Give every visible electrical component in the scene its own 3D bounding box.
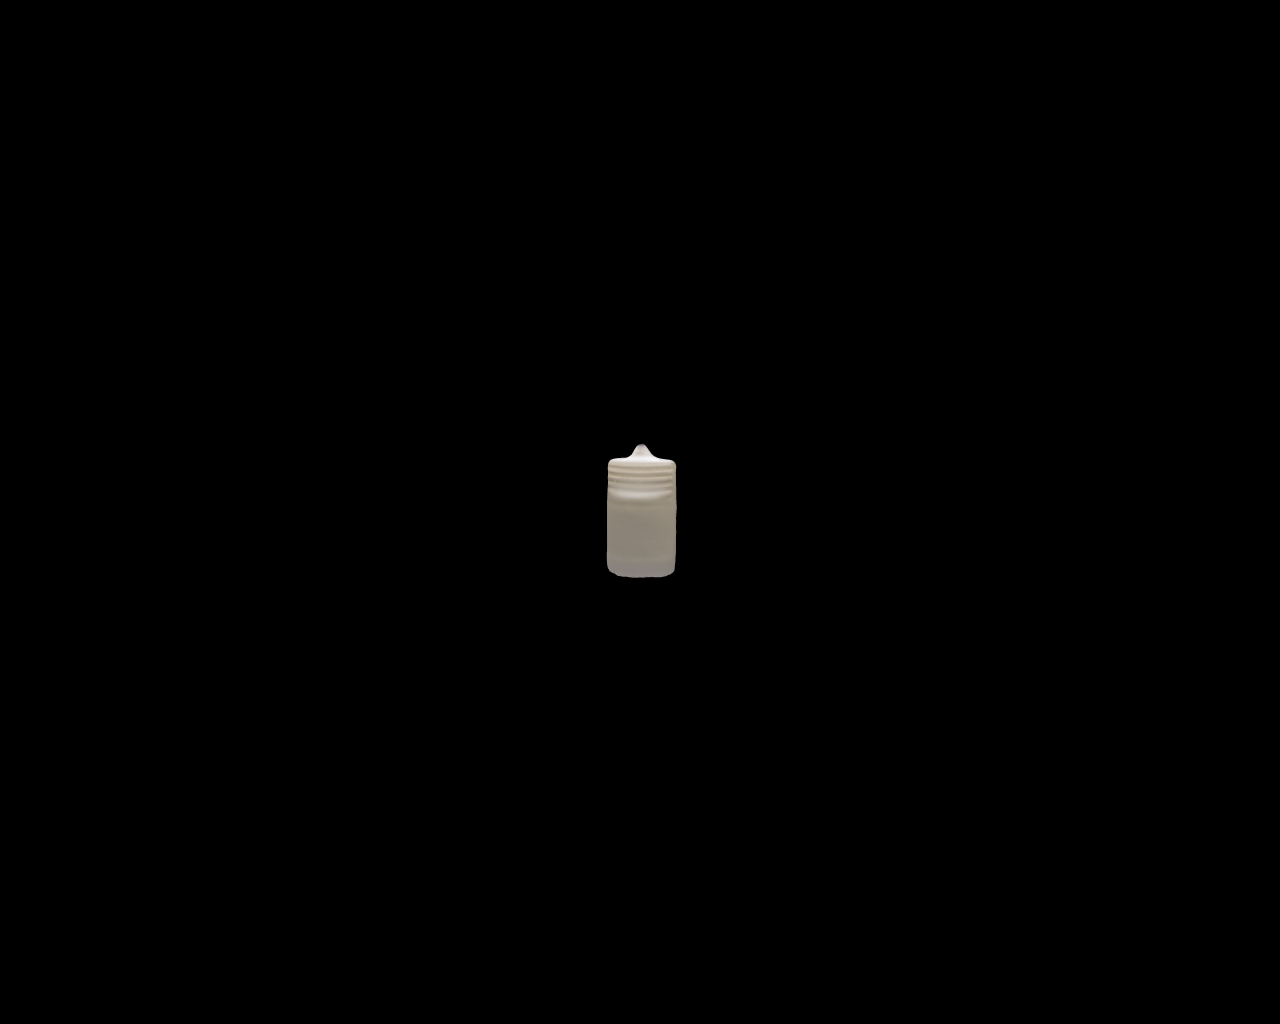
[{"bbox_3d":[0.001,-0.003,0.650,0.043,0.080,0.043,0,9,0],"label":"electrical component"}]
